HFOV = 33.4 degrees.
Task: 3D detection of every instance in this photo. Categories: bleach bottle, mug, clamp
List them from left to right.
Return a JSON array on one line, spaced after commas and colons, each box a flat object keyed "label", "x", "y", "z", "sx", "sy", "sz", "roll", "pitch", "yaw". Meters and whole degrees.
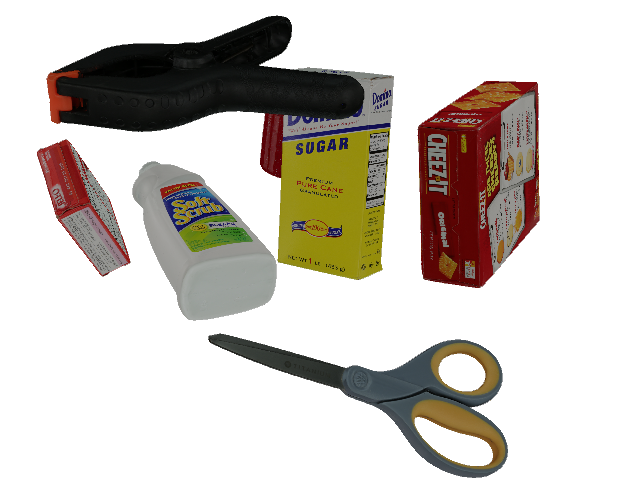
[{"label": "bleach bottle", "x": -0.139, "y": -0.015, "z": 1.091, "sx": 0.102, "sy": 0.068, "sz": 0.251, "roll": -9, "pitch": 33, "yaw": -26}, {"label": "clamp", "x": -0.071, "y": -0.098, "z": 0.617, "sx": 0.171, "sy": 0.039, "sz": 0.120, "roll": -4, "pitch": 26, "yaw": -15}, {"label": "mug", "x": -0.024, "y": -0.126, "z": 1.296, "sx": 0.093, "sy": 0.081, "sz": 0.117, "roll": 17, "pitch": 25, "yaw": 20}]

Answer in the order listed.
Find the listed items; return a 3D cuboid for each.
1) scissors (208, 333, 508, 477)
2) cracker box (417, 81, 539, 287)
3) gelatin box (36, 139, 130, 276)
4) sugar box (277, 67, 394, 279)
[{"label": "scissors", "x": 0.036, "y": 0.077, "z": 0.671, "sx": 0.201, "sy": 0.096, "sz": 0.016, "roll": 32, "pitch": -32, "yaw": -6}, {"label": "cracker box", "x": 0.169, "y": -0.066, "z": 1.118, "sx": 0.072, "sy": 0.164, "sz": 0.213, "roll": 6, "pitch": 22, "yaw": 26}, {"label": "gelatin box", "x": -0.187, "y": -0.025, "z": 0.844, "sx": 0.030, "sy": 0.073, "sz": 0.089, "roll": -26, "pitch": -36, "yaw": -1}, {"label": "sugar box", "x": 0.011, "y": -0.061, "z": 0.942, "sx": 0.093, "sy": 0.176, "sz": 0.048, "roll": 11, "pitch": 18, "yaw": 33}]
